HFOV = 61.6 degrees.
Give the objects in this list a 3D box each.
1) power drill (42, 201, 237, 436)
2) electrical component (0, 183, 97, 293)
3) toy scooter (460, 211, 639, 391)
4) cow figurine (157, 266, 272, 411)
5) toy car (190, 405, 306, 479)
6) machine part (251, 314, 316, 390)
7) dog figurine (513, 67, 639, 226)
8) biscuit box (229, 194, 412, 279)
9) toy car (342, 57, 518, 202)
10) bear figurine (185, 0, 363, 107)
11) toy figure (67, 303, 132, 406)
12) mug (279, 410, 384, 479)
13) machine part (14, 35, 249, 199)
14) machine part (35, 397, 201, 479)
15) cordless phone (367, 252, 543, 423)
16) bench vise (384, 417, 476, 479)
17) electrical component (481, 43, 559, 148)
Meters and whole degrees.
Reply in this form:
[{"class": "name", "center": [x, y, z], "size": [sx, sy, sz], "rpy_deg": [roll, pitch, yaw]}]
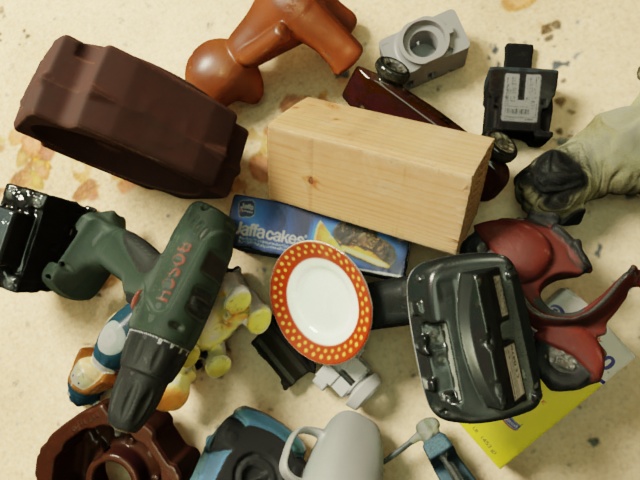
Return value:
[{"class": "power drill", "center": [-0.199, 0.055, 0.558], "size": [0.208, 0.085, 0.232], "rpy_deg": [15, 71, 40]}, {"class": "electrical component", "center": [-0.326, 0.001, 0.614], "size": [0.058, 0.134, 0.114], "rpy_deg": [14, 88, 11]}, {"class": "toy scooter", "center": [0.229, 0.038, 0.510], "size": [0.135, 0.075, 0.184], "rpy_deg": [-33, 62, 9]}, {"class": "cow figurine", "center": [-0.137, 0.105, 0.599], "size": [0.167, 0.068, 0.098], "rpy_deg": [-47, 38, 2]}, {"class": "toy car", "center": [-0.087, 0.266, 0.556], "size": [0.109, 0.103, 0.162], "rpy_deg": [31, 47, -6]}, {"class": "machine part", "center": [-0.008, 0.097, 0.600], "size": [0.139, 0.039, 0.084], "rpy_deg": [-39, 74, 5]}, {"class": "dog figurine", "center": [0.318, -0.063, 0.545], "size": [0.172, 0.121, 0.190], "rpy_deg": [45, 106, 14]}, {"class": "biscuit box", "center": [-0.001, -0.002, 0.597], "size": [0.203, 0.062, 0.059], "rpy_deg": [10, 84, 10]}, {"class": "toy car", "center": [0.115, -0.116, 0.580], "size": [0.202, 0.053, 0.089], "rpy_deg": [38, 135, 9]}, {"class": "bear figurine", "center": [-0.064, -0.206, 0.617], "size": [0.132, 0.120, 0.196], "rpy_deg": [32, 122, -28]}, {"class": "toy figure", "center": [-0.246, 0.134, 0.627], "size": [0.154, 0.057, 0.064], "rpy_deg": [-48, 40, 3]}, {"class": "mug", "center": [0.014, 0.225, 0.542], "size": [0.109, 0.107, 0.080], "rpy_deg": [29, 129, -3]}, {"class": "machine part", "center": [-0.192, -0.116, 0.556], "size": [0.201, 0.201, 0.087], "rpy_deg": [25, 79, -33]}, {"class": "machine part", "center": [-0.222, 0.261, 0.596], "size": [0.179, 0.056, 0.179], "rpy_deg": [1, 94, 10]}, {"class": "cordless phone", "center": [0.098, 0.094, 0.501], "size": [0.184, 0.088, 0.146], "rpy_deg": [-15, 81, 42]}, {"class": "bench vise", "center": [0.164, 0.280, 0.500], "size": [0.129, 0.223, 0.241], "rpy_deg": [-34, 49, 0]}, {"class": "electrical component", "center": [0.219, -0.164, 0.588], "size": [0.075, 0.047, 0.119], "rpy_deg": [10, 87, 9]}]
